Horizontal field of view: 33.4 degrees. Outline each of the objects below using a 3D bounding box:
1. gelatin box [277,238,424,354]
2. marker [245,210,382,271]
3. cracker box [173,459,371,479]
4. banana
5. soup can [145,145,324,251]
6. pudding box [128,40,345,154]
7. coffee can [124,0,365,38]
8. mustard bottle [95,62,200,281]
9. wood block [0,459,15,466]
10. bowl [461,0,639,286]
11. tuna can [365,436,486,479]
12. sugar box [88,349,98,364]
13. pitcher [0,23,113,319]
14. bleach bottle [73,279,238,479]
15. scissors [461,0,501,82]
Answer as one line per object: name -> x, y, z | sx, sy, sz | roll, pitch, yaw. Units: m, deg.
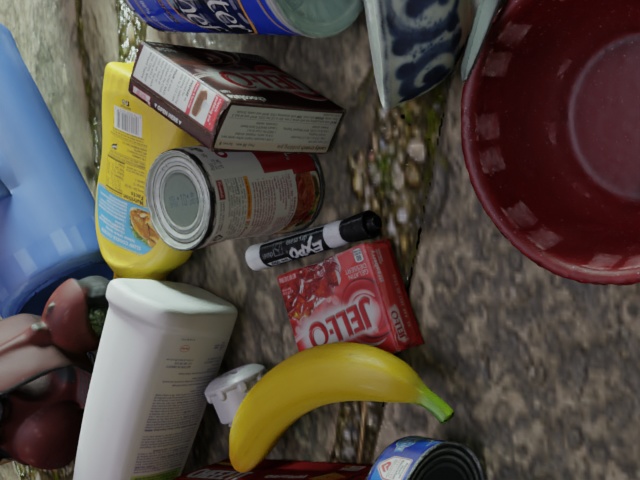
gelatin box -> 0.018, 0.046, 0.704 | 0.089, 0.030, 0.073 | -21, 83, 44
marker -> -0.005, 0.001, 0.724 | 0.121, 0.020, 0.020 | -16, 87, 43
cracker box -> -0.019, 0.269, 0.754 | 0.164, 0.071, 0.214 | -9, 91, 43
banana -> -0.006, 0.106, 0.693 | 0.198, 0.037, 0.069 | -23, 84, 43
soup can -> -0.056, -0.032, 0.709 | 0.069, 0.102, 0.068 | 11, 106, 42
pudding box -> -0.053, -0.091, 0.688 | 0.090, 0.113, 0.039 | 35, 116, 33
coffee can -> -0.049, -0.181, 0.674 | 0.141, 0.102, 0.103 | 11, 106, 42
mustard bottle -> -0.131, -0.033, 0.809 | 0.096, 0.058, 0.192 | 23, 113, 37
wood block -> -0.291, 0.142, 0.891 | 0.090, 0.205, 0.091 | -8, 93, 44
bowl -> 0.152, -0.060, 0.540 | 0.162, 0.055, 0.162 | 10, 105, 42
tuna can -> 0.063, 0.163, 0.646 | 0.034, 0.085, 0.086 | 1, 99, 45
sugar box -> -0.161, 0.167, 0.887 | 0.094, 0.048, 0.176 | 9, 100, 42
pitcher -> -0.267, -0.057, 0.879 | 0.145, 0.148, 0.243 | -44, 71, 37
bleach bottle -> -0.141, 0.157, 0.791 | 0.068, 0.102, 0.251 | 24, 99, 35
scissors -> 0.096, -0.188, 0.558 | 0.096, 0.016, 0.202 | 39, 104, 43
